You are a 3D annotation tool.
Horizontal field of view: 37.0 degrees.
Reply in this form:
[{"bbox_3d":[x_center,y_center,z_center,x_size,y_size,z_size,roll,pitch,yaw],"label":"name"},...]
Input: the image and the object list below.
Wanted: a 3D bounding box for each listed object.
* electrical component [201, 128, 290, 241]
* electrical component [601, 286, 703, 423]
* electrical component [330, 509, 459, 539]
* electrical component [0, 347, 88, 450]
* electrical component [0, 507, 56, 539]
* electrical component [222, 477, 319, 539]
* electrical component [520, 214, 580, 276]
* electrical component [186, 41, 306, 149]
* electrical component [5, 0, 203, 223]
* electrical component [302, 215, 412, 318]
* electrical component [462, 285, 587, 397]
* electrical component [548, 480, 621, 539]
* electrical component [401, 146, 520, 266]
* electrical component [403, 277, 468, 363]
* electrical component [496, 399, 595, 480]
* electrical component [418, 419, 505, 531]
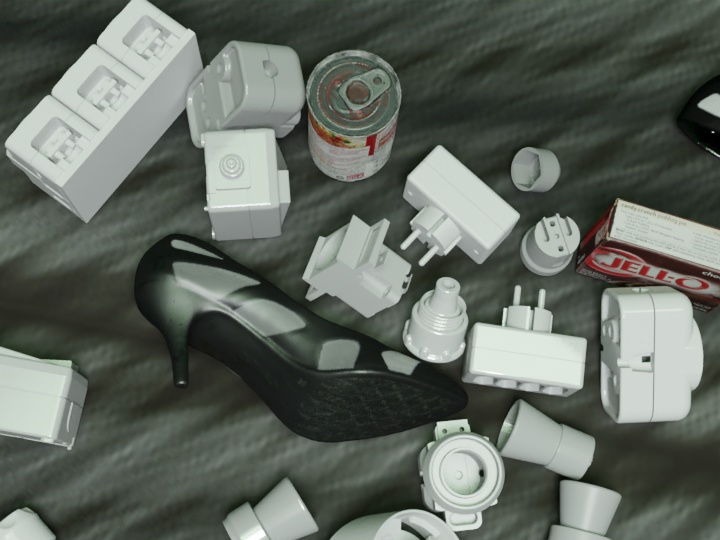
[{"bbox_3d":[-0.084,-0.065,0.799,0.061,0.096,0.061,-4,76,-4],"label":"electrical component"},{"bbox_3d":[0.213,0.061,0.790,0.059,0.053,0.095,-2,99,-3],"label":"electrical component"},{"bbox_3d":[0.026,0.216,0.747,0.099,0.064,0.099,18,59,-31],"label":"electrical component"},{"bbox_3d":[-0.251,0.088,0.771,0.096,0.061,0.061,10,75,0],"label":"electrical component"},{"bbox_3d":[-0.231,0.201,0.753,0.043,0.043,0.062,-42,83,-12],"label":"electrical component"},{"bbox_3d":[-0.064,0.180,0.764,0.055,0.045,0.045,-31,79,-9],"label":"electrical component"},{"bbox_3d":[0.146,-0.020,0.824,0.040,0.046,0.040,1,76,-2],"label":"electrical component"},{"bbox_3d":[-0.084,-0.130,0.814,0.059,0.095,0.053,-2,73,-34],"label":"electrical component"},{"bbox_3d":[-0.191,-0.122,0.813,0.062,0.089,0.150,36,77,7],"label":"electrical component"},{"bbox_3d":[0.000,0.000,0.799,0.064,0.081,0.042,35,53,-21],"label":"electrical component"},{"bbox_3d":[0.124,0.049,0.804,0.083,0.047,0.075,8,76,0],"label":"electrical component"},{"bbox_3d":[0.161,0.183,0.773,0.045,0.045,0.055,15,76,1],"label":"electrical component"},{"bbox_3d":[0.064,-0.036,0.824,0.083,0.047,0.075,42,78,8],"label":"electrical component"},{"bbox_3d":[0.059,0.034,0.794,0.048,0.062,0.048,7,39,-5],"label":"electrical component"},{"bbox_3d":[0.139,0.127,0.789,0.065,0.044,0.044,23,76,-1],"label":"electrical component"},{"bbox_3d":[0.072,0.146,0.772,0.058,0.057,0.078,-5,76,-4],"label":"electrical component"}]
